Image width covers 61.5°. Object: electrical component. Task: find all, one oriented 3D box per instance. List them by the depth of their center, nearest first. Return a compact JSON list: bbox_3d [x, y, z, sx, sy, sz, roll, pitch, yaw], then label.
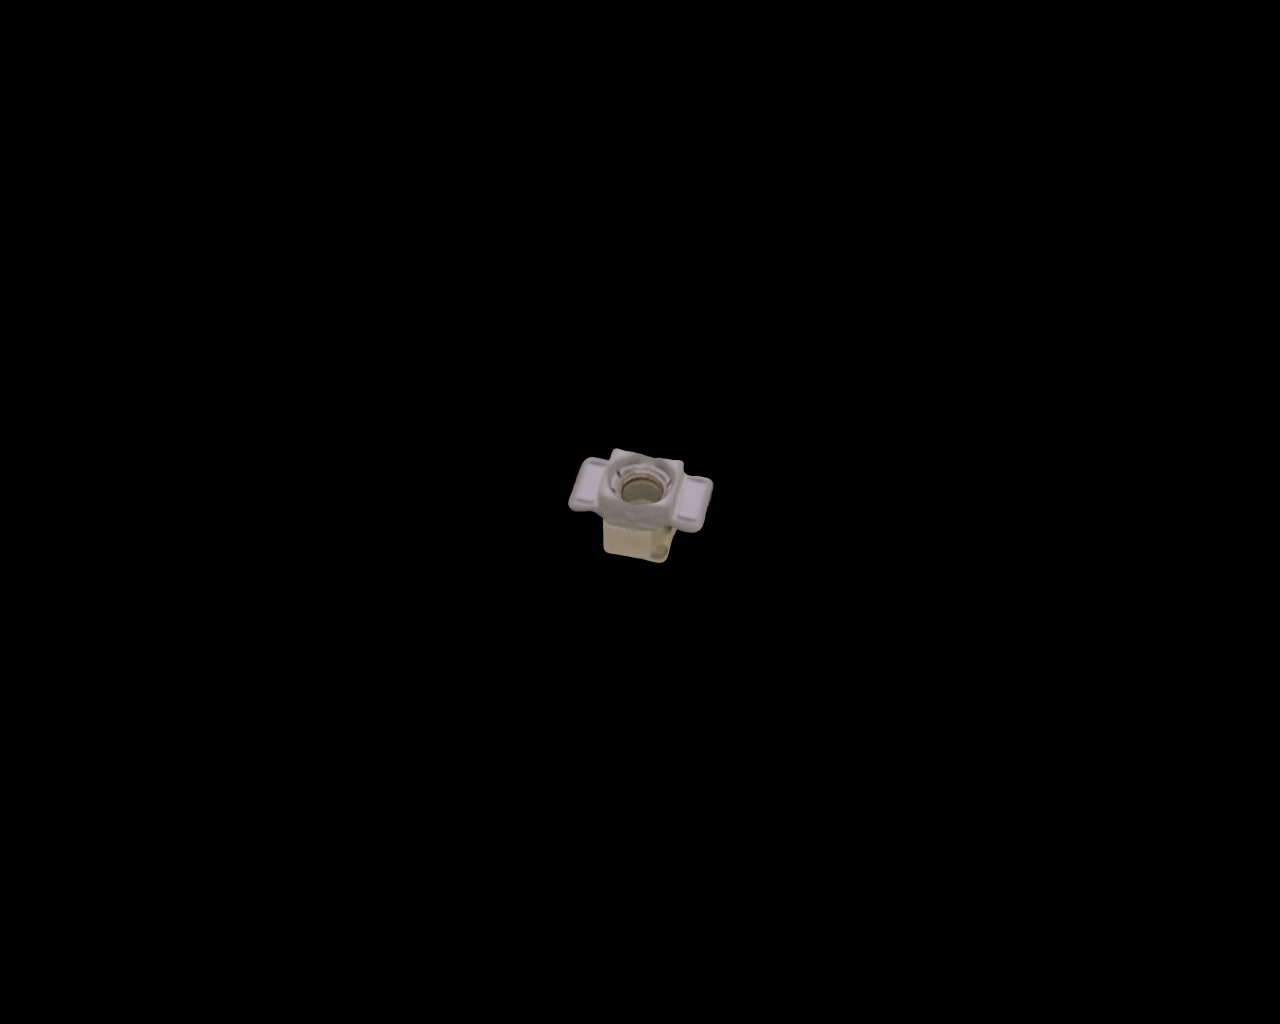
[{"bbox_3d":[0.001,-0.003,0.650,0.081,0.042,0.063,12,-39,10],"label":"electrical component"}]
